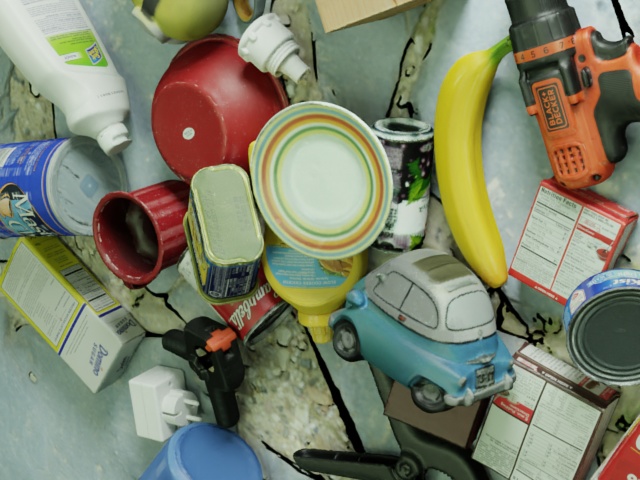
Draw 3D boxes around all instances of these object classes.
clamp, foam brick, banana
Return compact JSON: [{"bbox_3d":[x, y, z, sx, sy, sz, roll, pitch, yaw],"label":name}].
[{"bbox_3d":[0.084,0.192,0.967,0.210,0.036,0.165,31,116,21],"label":"clamp"},{"bbox_3d":[-0.115,0.113,1.055,0.120,0.039,0.172,44,152,15],"label":"clamp"},{"bbox_3d":[0.101,0.136,0.907,0.078,0.053,0.051,21,97,17],"label":"foam brick"},{"bbox_3d":[0.119,-0.062,0.839,0.070,0.037,0.198,21,117,55],"label":"banana"}]

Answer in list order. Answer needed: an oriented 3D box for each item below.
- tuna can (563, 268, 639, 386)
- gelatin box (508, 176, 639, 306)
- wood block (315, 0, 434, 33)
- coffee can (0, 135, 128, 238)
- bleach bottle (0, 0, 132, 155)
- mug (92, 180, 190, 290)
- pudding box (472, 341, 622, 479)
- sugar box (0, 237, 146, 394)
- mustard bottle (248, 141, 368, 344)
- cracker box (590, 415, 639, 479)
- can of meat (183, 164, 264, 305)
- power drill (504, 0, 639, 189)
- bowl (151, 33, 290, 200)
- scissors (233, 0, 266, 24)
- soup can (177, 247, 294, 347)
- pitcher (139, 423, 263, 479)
[{"bbox_3d":[0.225,0.064,0.795,0.086,0.033,0.086,3,118,5],"label":"tuna can"},{"bbox_3d":[0.194,0.003,0.823,0.073,0.030,0.089,31,122,27],"label":"gelatin box"},{"bbox_3d":[0.030,-0.274,0.805,0.091,0.090,0.206,-12,99,39],"label":"wood block"},{"bbox_3d":[-0.285,-0.054,1.110,0.141,0.102,0.103,-1,106,37],"label":"coffee can"},{"bbox_3d":[-0.266,-0.193,1.045,0.068,0.102,0.251,-38,81,45],"label":"bleach bottle"},{"bbox_3d":[-0.165,-0.002,1.052,0.093,0.081,0.117,31,122,24],"label":"mug"},{"bbox_3d":[0.184,0.154,0.879,0.090,0.039,0.114,29,123,25],"label":"pudding box"},{"bbox_3d":[-0.279,0.077,1.191,0.176,0.048,0.093,43,127,12],"label":"sugar box"},{"bbox_3d":[-0.006,0.001,0.949,0.096,0.058,0.191,-1,107,16],"label":"mustard bottle"},{"bbox_3d":[0.236,0.179,0.768,0.072,0.163,0.214,36,125,18],"label":"cracker box"},{"bbox_3d":[-0.086,-0.006,0.948,0.084,0.057,0.102,109,149,-63],"label":"can of meat"},{"bbox_3d":[0.222,-0.137,0.734,0.188,0.057,0.184,-10,104,41],"label":"power drill"},{"bbox_3d":[-0.104,-0.106,0.988,0.162,0.055,0.162,14,115,33],"label":"bowl"},{"bbox_3d":[-0.064,-0.262,0.873,0.096,0.016,0.202,55,158,24],"label":"scissors"},{"bbox_3d":[-0.079,0.042,1.013,0.102,0.068,0.069,46,127,13],"label":"soup can"},{"bbox_3d":[-0.168,0.303,1.130,0.145,0.149,0.243,45,124,17],"label":"pitcher"}]
